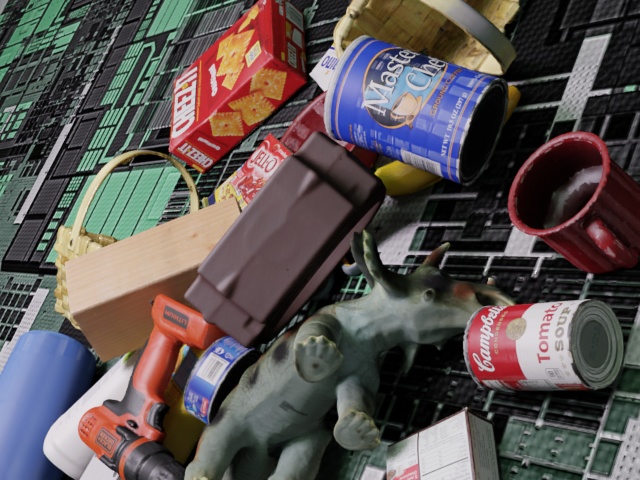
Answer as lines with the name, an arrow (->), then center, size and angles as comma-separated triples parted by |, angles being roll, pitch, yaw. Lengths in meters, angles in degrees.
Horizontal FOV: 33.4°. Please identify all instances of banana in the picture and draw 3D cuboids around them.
banana -> 0.116, -0.089, 1.066 | 0.198, 0.037, 0.069 | -27, 44, 38

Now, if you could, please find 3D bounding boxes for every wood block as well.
wood block -> -0.168, 0.043, 1.188 | 0.206, 0.091, 0.090 | -22, 42, 1

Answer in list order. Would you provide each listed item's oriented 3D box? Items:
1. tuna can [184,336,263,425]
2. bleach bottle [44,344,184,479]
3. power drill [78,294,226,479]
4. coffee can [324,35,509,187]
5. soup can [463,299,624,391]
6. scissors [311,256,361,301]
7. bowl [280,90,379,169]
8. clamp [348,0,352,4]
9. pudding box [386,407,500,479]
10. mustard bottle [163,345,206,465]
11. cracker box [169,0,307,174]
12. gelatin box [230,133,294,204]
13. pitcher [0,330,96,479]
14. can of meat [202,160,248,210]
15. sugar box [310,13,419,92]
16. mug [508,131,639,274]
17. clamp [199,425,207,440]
tuna can -> -0.091, 0.135, 1.014 | 0.034, 0.086, 0.086 | 27, 83, 21
bleach bottle -> -0.212, 0.160, 1.241 | 0.251, 0.068, 0.102 | -47, 13, 6
power drill -> -0.158, 0.161, 1.093 | 0.185, 0.057, 0.187 | 22, 82, 44
coffee can -> 0.089, -0.120, 0.986 | 0.140, 0.102, 0.103 | 22, 78, 23
soup can -> 0.170, 0.081, 0.814 | 0.102, 0.068, 0.068 | -9, 55, 49
scissors -> -0.008, 0.001, 1.167 | 0.096, 0.016, 0.202 | -50, 32, 1
bowl -> 0.017, -0.099, 1.183 | 0.162, 0.055, 0.162 | -36, 33, 27
clamp -> 0.071, -0.336, 1.344 | 0.120, 0.039, 0.171 | 0, 62, 53
pudding box -> 0.097, 0.200, 0.834 | 0.090, 0.039, 0.113 | -32, 41, 32
mustard bottle -> -0.138, 0.162, 1.159 | 0.191, 0.058, 0.096 | -55, 33, 3
cracker box -> -0.114, -0.217, 1.454 | 0.214, 0.072, 0.164 | -37, 36, 29
gelatin box -> -0.057, -0.071, 1.166 | 0.073, 0.030, 0.089 | -50, 29, 5
pitcher -> -0.379, 0.239, 1.341 | 0.145, 0.149, 0.242 | -35, 33, 49
can of meat -> -0.089, -0.039, 1.276 | 0.084, 0.057, 0.102 | -43, 35, 17
sugar box -> 0.068, -0.239, 1.256 | 0.176, 0.048, 0.093 | -49, 33, 9
mug -> 0.213, -0.019, 0.832 | 0.093, 0.081, 0.117 | -47, 33, 15
clamp -> -0.091, 0.239, 1.049 | 0.165, 0.036, 0.210 | 9, 68, 48
